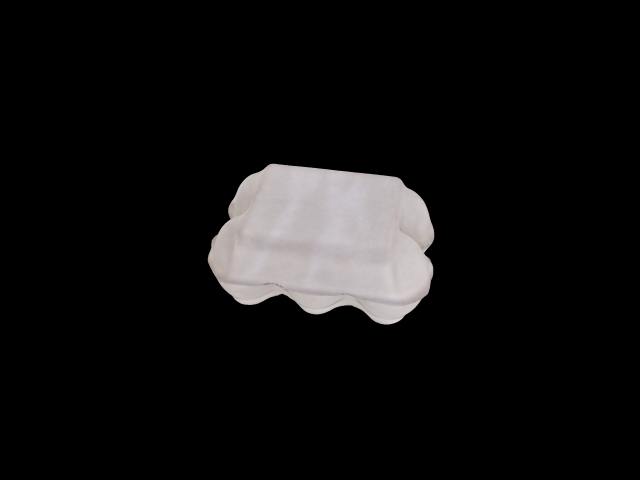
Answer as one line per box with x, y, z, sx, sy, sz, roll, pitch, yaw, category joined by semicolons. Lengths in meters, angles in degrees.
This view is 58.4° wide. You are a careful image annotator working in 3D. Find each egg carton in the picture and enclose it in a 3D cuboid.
0.004;0.001;0.400;0.150;0.069;0.107;6;43;7;egg carton
